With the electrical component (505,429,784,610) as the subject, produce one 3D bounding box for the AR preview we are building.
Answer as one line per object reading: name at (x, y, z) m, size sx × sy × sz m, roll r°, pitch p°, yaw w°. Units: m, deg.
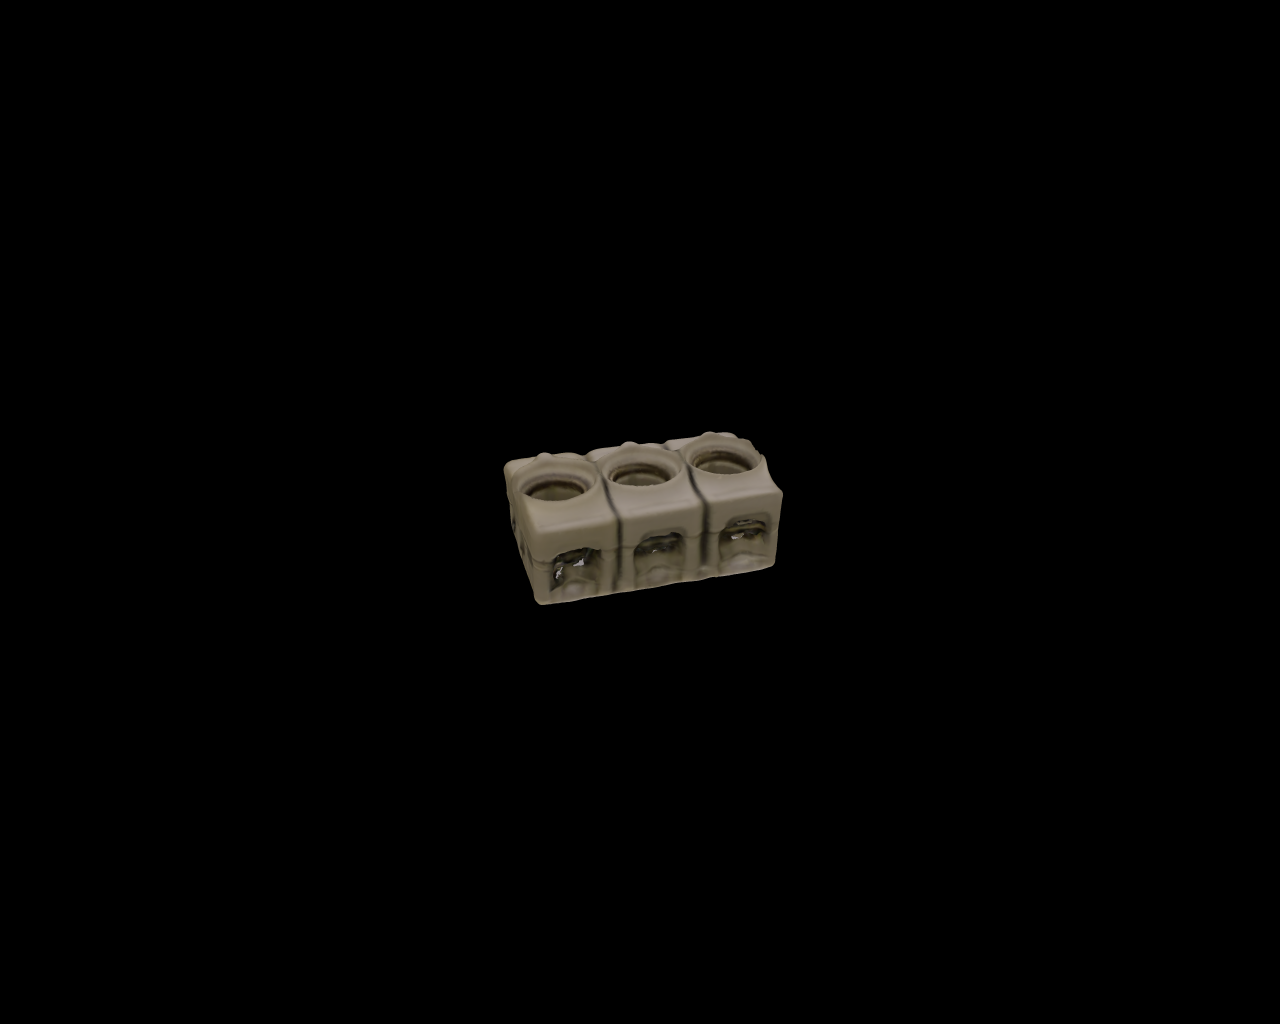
electrical component at (0.001, -0.003, 0.650) m, size 0.150 × 0.061 × 0.090 m, roll -8°, pitch 32°, yaw -14°
